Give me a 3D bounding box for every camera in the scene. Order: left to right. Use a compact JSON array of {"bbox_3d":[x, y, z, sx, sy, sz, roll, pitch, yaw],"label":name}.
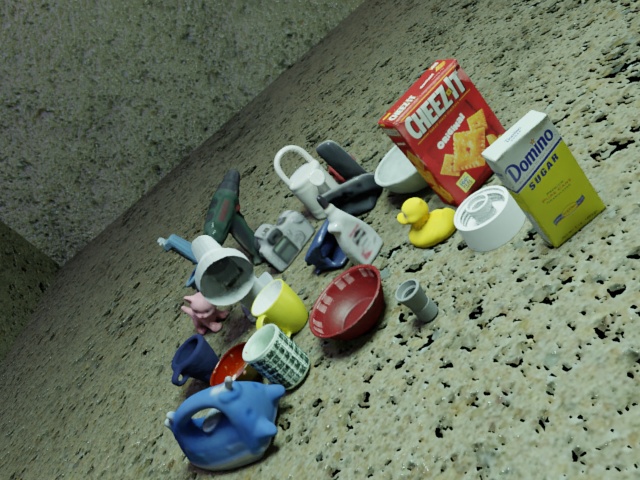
[{"bbox_3d":[-0.109,-0.008,1.415,0.143,0.101,0.136,-52,26,-16],"label":"camera"}]

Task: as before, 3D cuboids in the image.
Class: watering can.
[{"bbox_3d":[-0.028,-0.151,1.401,0.172,0.194,0.101,-10,42,51],"label":"watering can"}]

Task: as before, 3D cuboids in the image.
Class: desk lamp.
[{"bbox_3d":[-0.192,0.084,1.263,0.118,0.214,0.202,-45,25,-2],"label":"desk lamp"}]

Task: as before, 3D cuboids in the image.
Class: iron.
[{"bbox_3d":[-0.187,0.313,0.986,0.257,0.142,0.118,-31,28,27],"label":"iron"}]

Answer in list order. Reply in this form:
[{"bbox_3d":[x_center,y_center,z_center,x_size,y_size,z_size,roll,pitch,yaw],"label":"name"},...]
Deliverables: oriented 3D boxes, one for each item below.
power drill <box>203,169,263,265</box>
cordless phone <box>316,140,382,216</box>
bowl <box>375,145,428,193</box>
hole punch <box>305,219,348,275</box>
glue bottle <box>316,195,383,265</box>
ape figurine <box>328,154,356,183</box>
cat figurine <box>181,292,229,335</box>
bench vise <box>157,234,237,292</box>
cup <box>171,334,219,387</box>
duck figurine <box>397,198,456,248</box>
[{"bbox_3d":[-0.206,-0.046,1.493,0.075,0.209,0.230,-22,33,40],"label":"power drill"},{"bbox_3d":[0.037,-0.142,1.298,0.147,0.185,0.094,-26,30,34],"label":"cordless phone"},{"bbox_3d":[0.201,-0.152,1.197,0.167,0.075,0.167,-35,26,20],"label":"bowl"},{"bbox_3d":[0.011,0.004,1.224,0.100,0.091,0.109,-15,38,47],"label":"hole punch"},{"bbox_3d":[0.050,-0.024,1.111,0.037,0.173,0.078,-7,44,52],"label":"glue bottle"},{"bbox_3d":[0.048,-0.197,1.481,0.077,0.092,0.076,-28,29,31],"label":"ape figurine"},{"bbox_3d":[-0.288,0.168,1.395,0.127,0.118,0.067,-19,35,43],"label":"cat figurine"},{"bbox_3d":[-0.299,0.043,1.484,0.207,0.220,0.121,-33,27,22],"label":"bench vise"},{"bbox_3d":[-0.256,0.272,1.212,0.091,0.095,0.118,-22,33,40],"label":"cup"},{"bbox_3d":[0.188,-0.041,1.030,0.104,0.086,0.077,-21,34,41],"label":"duck figurine"}]
